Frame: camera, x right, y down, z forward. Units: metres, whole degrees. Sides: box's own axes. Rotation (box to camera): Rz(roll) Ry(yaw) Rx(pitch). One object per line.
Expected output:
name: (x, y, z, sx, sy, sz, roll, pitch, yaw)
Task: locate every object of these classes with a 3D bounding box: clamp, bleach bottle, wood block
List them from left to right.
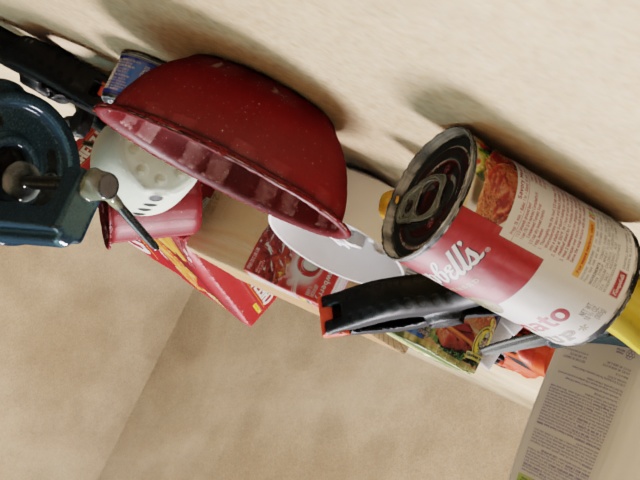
clamp: (-0.215, -0.133, 0.803, 0.164, 0.036, 0.210, 30, 177, -40)
wood block: (-0.006, 0.013, 0.929, 0.206, 0.090, 0.090, 22, 172, 40)
clamp: (0.087, 0.038, 0.690, 0.172, 0.039, 0.120, -10, 159, 21)
bleach bottle: (0.169, 0.169, 0.737, 0.068, 0.251, 0.103, 30, 173, -31)

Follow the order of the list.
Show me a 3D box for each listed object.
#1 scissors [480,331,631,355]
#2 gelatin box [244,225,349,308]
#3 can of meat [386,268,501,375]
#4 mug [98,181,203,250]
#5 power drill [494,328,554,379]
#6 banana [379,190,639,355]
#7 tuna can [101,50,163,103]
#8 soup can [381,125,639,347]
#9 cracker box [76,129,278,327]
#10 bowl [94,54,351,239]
scissors: (0.180, 0.066, 0.709, 0.096, 0.016, 0.202, 14, 162, -4)
gelatin box: (-0.005, 0.001, 0.813, 0.073, 0.089, 0.030, 24, 172, 22)
can of meat: (0.097, 0.048, 0.810, 0.058, 0.084, 0.102, 21, 172, 43)
mug: (-0.152, -0.036, 0.938, 0.081, 0.093, 0.117, -6, 153, -17)
power drill: (0.193, 0.100, 1.005, 0.184, 0.057, 0.188, 26, 178, -30)
banana: (0.127, 0.017, 0.575, 0.198, 0.037, 0.069, 30, -161, 17)
tuna can: (-0.099, -0.089, 0.703, 0.086, 0.034, 0.086, 26, 174, 2)
soup can: (0.089, 0.000, 0.498, 0.102, 0.068, 0.069, 27, 174, -20)
cracker box: (-0.151, -0.018, 1.100, 0.214, 0.072, 0.164, 29, 161, 36)
bowl: (-0.044, -0.060, 0.608, 0.162, 0.055, 0.162, 26, 174, 2)
